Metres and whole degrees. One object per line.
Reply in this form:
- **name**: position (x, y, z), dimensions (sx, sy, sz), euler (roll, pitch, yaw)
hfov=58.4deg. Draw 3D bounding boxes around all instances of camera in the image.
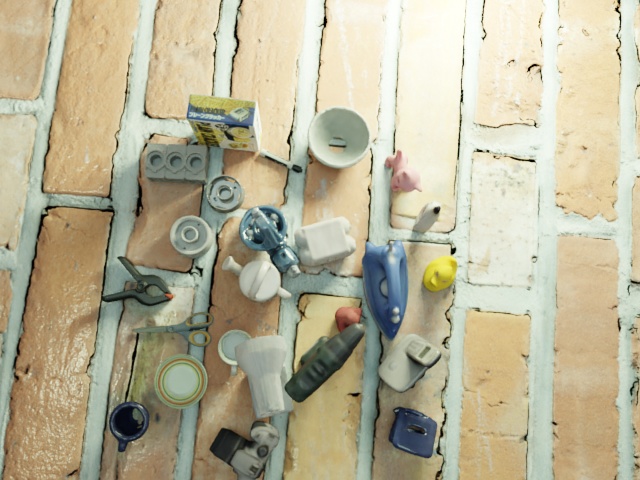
- **camera**: position (-0.186, 0.500, 1.376), dimensions (0.137, 0.100, 0.143), euler (31, 82, 1)

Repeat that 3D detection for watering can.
- **watering can**: position (-0.152, 0.097, 1.382), dimensions (0.173, 0.194, 0.101), euler (6, 82, -2)

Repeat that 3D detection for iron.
- **iron**: position (0.176, 0.125, 1.425), dimensions (0.118, 0.141, 0.258), euler (-5, 83, -4)

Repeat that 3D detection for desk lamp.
- **desk lamp**: position (-0.123, 0.325, 1.345), dimensions (0.118, 0.213, 0.203), euler (-12, 84, -5)

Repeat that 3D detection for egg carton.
- **egg carton**: position (0.013, 0.005, 1.466), dimensions (0.150, 0.069, 0.107), euler (-17, 84, -5)

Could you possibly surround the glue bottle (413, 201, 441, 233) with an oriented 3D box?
- **glue bottle**: position (0.278, -0.065, 1.439), dimensions (0.037, 0.173, 0.078), euler (24, 82, 0)

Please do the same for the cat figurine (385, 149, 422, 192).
- **cat figurine**: position (0.218, -0.174, 1.477), dimensions (0.067, 0.117, 0.128), euler (-15, 84, -5)

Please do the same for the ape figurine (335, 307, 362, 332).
- **ape figurine**: position (0.075, 0.199, 1.434), dimensions (0.078, 0.092, 0.076), euler (-39, 86, -7)

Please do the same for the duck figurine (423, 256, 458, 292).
- **duck figurine**: position (0.316, 0.084, 1.466), dimensions (0.077, 0.086, 0.104), euler (43, 82, 3)

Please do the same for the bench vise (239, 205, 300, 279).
- **bench vise**: position (-0.108, -0.010, 1.385), dimensions (0.207, 0.219, 0.121), euler (37, 82, 2)

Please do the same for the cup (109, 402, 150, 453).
- **cup**: position (-0.449, 0.441, 1.370), dimensions (0.091, 0.095, 0.118), euler (13, 82, -1)

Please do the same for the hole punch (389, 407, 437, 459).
- **hole punch**: position (0.229, 0.472, 1.409), dimensions (0.108, 0.091, 0.101), euler (19, 82, -1)

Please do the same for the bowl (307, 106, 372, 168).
- **bowl**: position (0.048, -0.261, 1.499), dimensions (0.167, 0.074, 0.167), euler (0, 83, -3)

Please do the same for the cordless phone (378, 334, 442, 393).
- **cordless phone**: position (0.222, 0.303, 1.383), dimensions (0.094, 0.185, 0.148), euler (40, 82, 2)

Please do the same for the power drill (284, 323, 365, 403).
- **power drill**: position (0.010, 0.282, 1.361), dimensions (0.075, 0.208, 0.230), euler (44, 83, 3)
